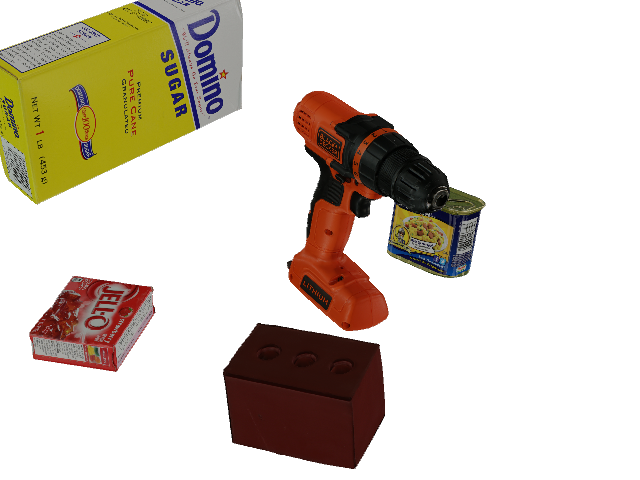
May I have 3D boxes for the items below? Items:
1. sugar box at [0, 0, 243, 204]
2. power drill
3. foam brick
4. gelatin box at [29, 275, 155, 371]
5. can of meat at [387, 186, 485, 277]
[{"bbox_3d":[-0.127,-0.101,0.699,0.175,0.093,0.048,-29,49,-33],"label":"sugar box"},{"bbox_3d":[0.035,-0.018,0.930,0.057,0.188,0.185,-13,36,-32],"label":"power drill"},{"bbox_3d":[-0.008,0.087,0.603,0.078,0.051,0.053,8,31,19],"label":"foam brick"},{"bbox_3d":[-0.186,0.066,0.878,0.073,0.030,0.089,7,33,12],"label":"gelatin box"},{"bbox_3d":[0.125,-0.014,1.183,0.102,0.084,0.057,24,28,35],"label":"can of meat"}]
